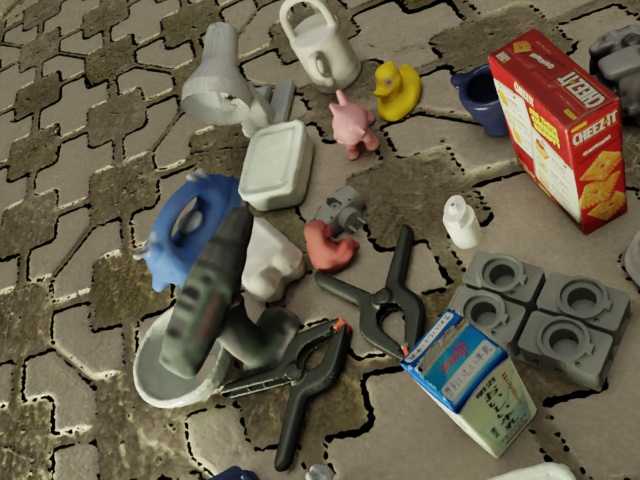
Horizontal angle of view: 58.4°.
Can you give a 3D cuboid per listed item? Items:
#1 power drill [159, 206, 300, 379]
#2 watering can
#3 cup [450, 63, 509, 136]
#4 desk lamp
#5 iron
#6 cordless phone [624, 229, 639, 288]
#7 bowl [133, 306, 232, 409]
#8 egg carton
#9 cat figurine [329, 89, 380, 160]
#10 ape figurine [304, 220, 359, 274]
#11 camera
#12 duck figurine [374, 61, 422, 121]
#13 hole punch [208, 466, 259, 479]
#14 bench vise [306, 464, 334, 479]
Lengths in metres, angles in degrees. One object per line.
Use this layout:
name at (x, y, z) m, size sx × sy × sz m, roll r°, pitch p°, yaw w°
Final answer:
power drill at (-0.115, 0.095, 0.795) m, size 0.075 × 0.209 × 0.230 m, roll 15°, pitch 68°, yaw 36°
watering can at (-0.007, -0.381, 1.068) m, size 0.101 × 0.195 × 0.172 m, roll -28°, pitch 49°, yaw 10°
cup at (0.254, -0.208, 0.869) m, size 0.117 × 0.095 × 0.092 m, roll 30°, pitch 77°, yaw 40°
desk lamp at (-0.154, -0.282, 1.071) m, size 0.117 × 0.214 × 0.203 m, roll -7°, pitch 56°, yaw 26°
iron at (-0.219, -0.035, 0.988) m, size 0.118 × 0.142 × 0.258 m, roll 7°, pitch 63°, yaw 33°
cordless phone at (0.387, 0.009, 0.585) m, size 0.094 × 0.186 × 0.147 m, roll -36°, pitch 49°, yaw 3°
bowl at (-0.195, 0.181, 0.872) m, size 0.167 × 0.075 × 0.167 m, roll -15°, pitch 53°, yaw 21°
egg carton at (-0.095, 0.031, 0.921) m, size 0.107 × 0.070 × 0.149 m, roll -47°, pitch 49°, yaw -6°
cat figurine at (0.051, -0.201, 0.964) m, size 0.067 × 0.118 × 0.127 m, roll -22°, pitch 51°, yaw 15°
ape figurine at (0.008, 0.003, 0.866) m, size 0.076 × 0.092 × 0.077 m, roll -47°, pitch 49°, yaw -7°
camera at (0.395, -0.218, 0.792) m, size 0.136 × 0.101 × 0.143 m, roll -19°, pitch 52°, yaw 18°
duck figurine at (0.127, -0.271, 0.989) m, size 0.077 × 0.086 × 0.105 m, roll 19°, pitch 70°, yaw 37°
hole punch at (-0.116, 0.342, 0.707) m, size 0.101 × 0.091 × 0.108 m, roll -40°, pitch 48°, yaw -1°
bench vise at (-0.061, 0.333, 0.595) m, size 0.121 × 0.220 × 0.207 m, roll -6°, pitch 57°, yaw 26°
